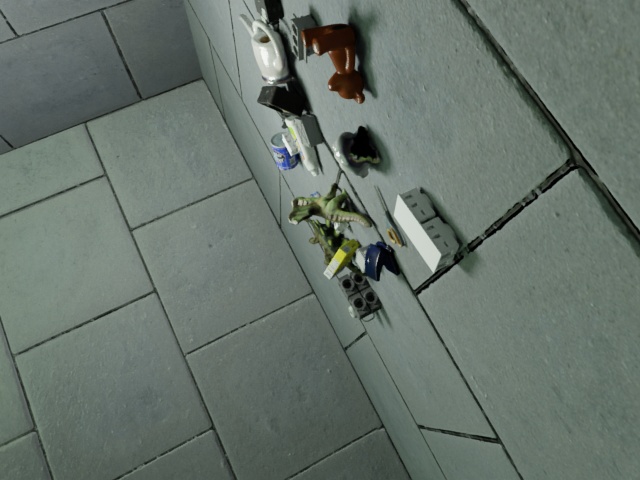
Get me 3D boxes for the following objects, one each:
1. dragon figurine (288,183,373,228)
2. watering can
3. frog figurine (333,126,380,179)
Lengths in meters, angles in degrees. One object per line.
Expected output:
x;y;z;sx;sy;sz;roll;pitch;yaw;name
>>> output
0.006;-0.094;1.871;0.416;0.244;0.120;-133;26;-62;dragon figurine
-0.195;-0.685;1.843;0.354;0.104;0.219;50;162;47;watering can
0.090;-0.237;1.481;0.137;0.124;0.158;46;157;-5;frog figurine
